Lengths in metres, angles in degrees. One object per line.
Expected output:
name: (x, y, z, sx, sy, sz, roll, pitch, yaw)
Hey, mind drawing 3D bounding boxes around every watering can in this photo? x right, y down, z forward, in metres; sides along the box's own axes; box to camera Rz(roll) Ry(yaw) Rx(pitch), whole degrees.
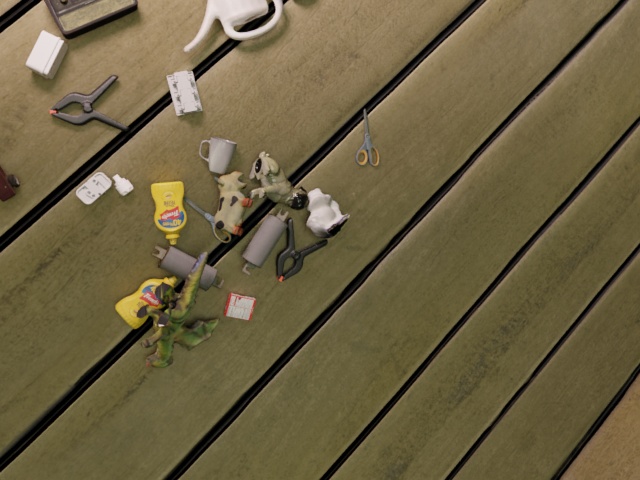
watering can: (-0.284, -0.713, 1.569, 0.350, 0.222, 0.104, -25, 11, -16)

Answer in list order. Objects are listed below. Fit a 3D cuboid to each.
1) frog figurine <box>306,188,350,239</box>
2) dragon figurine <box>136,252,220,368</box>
frog figurine: (0.005, -0.087, 1.737, 0.139, 0.161, 0.120, -41, -19, -18)
dragon figurine: (-0.412, 0.239, 1.592, 0.124, 0.410, 0.239, 41, -1, 39)
